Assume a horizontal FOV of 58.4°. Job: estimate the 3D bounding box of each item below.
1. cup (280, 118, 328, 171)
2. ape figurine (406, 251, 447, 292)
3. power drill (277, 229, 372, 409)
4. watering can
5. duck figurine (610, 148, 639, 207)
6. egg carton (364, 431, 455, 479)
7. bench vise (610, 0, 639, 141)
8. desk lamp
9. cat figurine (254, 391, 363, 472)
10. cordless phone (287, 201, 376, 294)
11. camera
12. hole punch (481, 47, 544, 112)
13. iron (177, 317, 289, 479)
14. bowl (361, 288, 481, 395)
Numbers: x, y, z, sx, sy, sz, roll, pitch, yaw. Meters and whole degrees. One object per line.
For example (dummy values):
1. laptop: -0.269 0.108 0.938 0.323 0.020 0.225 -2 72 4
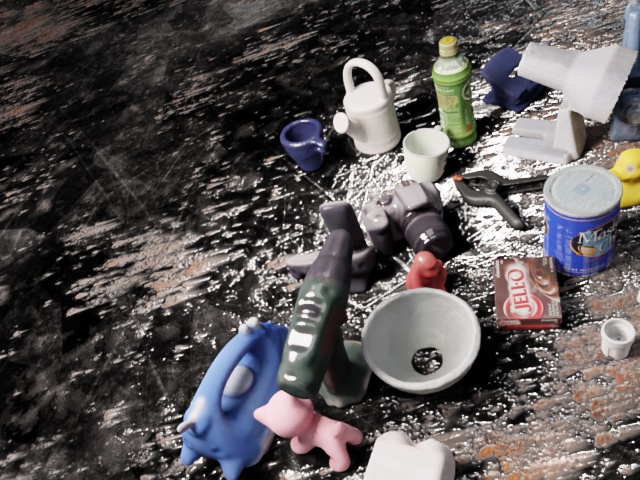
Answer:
1. cup: -0.018 -0.187 1.187 0.092 0.095 0.117 -43 49 -20
2. ape figurine: 0.168 0.055 0.895 0.075 0.092 0.078 26 61 37
3. power drill: 0.017 0.130 0.798 0.075 0.209 0.230 4 51 24
4. watering can: 0.096 -0.272 1.153 0.100 0.194 0.173 3 50 23
5. duck figurine: 0.508 -0.111 0.928 0.104 0.086 0.077 -26 45 -4
6. egg carton: 0.103 0.311 0.696 0.107 0.070 0.150 5 51 24
7. bench vise: 0.551 -0.296 0.989 0.121 0.220 0.207 -14 45 8
8. desk lamp: 0.422 -0.238 0.987 0.202 0.214 0.118 14 55 31
9. cat figurine: -0.018 0.244 0.769 0.127 0.118 0.067 9 53 28
10. cordless phone: 0.009 0.003 0.936 0.147 0.185 0.094 -10 46 12
11. camera: 0.154 -0.028 0.971 0.143 0.101 0.136 -23 45 -1
12. hole punch: 0.395 -0.331 1.171 0.100 0.091 0.109 29 63 38
13. iron: -0.117 0.200 0.830 0.118 0.142 0.258 7 51 26
14. bowl: 0.147 0.155 0.821 0.167 0.075 0.167 -10 46 11
